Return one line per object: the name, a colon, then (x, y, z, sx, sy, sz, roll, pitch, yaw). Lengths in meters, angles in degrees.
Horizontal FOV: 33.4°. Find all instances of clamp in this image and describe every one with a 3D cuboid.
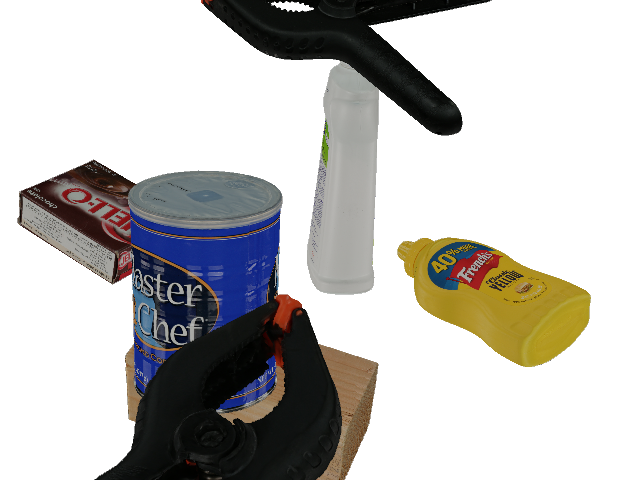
clamp: (-0.032, 0.090, 0.389, 0.120, 0.039, 0.171, 24, 49, 17)
clamp: (0.016, -0.145, 0.727, 0.210, 0.164, 0.036, 10, -41, 3)

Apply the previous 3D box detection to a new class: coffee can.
coffee can: (-0.079, 0.033, 0.734, 0.103, 0.140, 0.103, 2, 21, -1)

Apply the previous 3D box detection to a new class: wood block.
wood block: (-0.062, 0.137, 0.964, 0.206, 0.090, 0.090, 17, 41, 14)

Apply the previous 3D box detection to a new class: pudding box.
pudding box: (-0.184, -0.018, 0.900, 0.114, 0.039, 0.089, 27, 33, 22)

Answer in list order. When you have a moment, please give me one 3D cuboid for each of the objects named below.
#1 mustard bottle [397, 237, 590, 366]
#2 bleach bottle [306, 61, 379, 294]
mustard bottle: (0.144, 0.043, 0.978, 0.096, 0.058, 0.192, -30, 40, -31)
bleach bottle: (0.028, -0.076, 1.097, 0.068, 0.251, 0.102, -1, 28, -10)
